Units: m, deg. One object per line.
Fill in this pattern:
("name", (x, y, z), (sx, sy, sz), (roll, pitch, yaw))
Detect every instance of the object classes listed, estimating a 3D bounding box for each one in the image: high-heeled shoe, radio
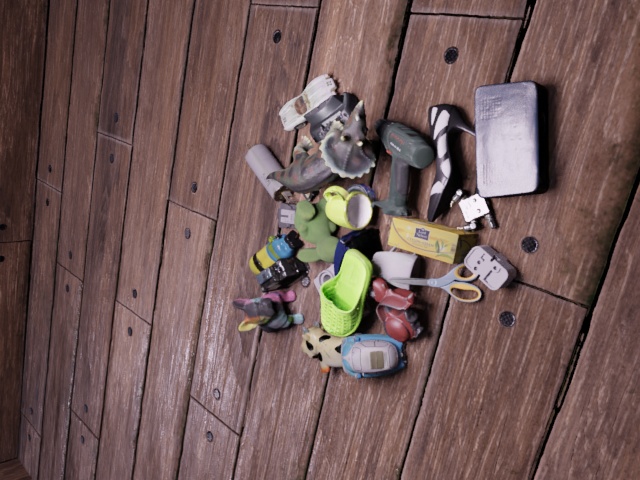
("high-heeled shoe", (0.256, -0.176, 1.199), (0.145, 0.086, 0.248), (37, 110, 34))
("radio", (0.388, -0.200, 1.087), (0.131, 0.073, 0.229), (0, 95, 40))

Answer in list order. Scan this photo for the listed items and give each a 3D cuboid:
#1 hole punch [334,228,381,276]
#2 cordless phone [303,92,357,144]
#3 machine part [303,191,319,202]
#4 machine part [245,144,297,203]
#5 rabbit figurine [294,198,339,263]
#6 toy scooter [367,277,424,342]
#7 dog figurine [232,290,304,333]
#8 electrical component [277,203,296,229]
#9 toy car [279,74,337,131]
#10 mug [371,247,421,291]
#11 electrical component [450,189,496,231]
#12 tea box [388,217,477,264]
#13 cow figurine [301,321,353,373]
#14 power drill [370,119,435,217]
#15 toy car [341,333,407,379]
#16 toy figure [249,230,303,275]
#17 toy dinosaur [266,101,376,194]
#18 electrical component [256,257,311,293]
("hole punch", (0.089, 0.033, 1.330), (0.092, 0.142, 0.115), (-5, 101, 45))
("cordless phone", (0.053, -0.269, 1.382), (0.147, 0.089, 0.184), (-27, 87, 38))
("machine part", (-0.014, -0.171, 1.463), (0.138, 0.039, 0.084), (-57, 51, 31))
("machine part", (-0.144, -0.194, 1.545), (0.079, 0.079, 0.243), (-51, 61, 31))
("rabbit figurine", (-0.003, -0.004, 1.404), (0.170, 0.121, 0.159), (59, 135, 28))
("toy scooter", (0.187, 0.163, 1.240), (0.135, 0.075, 0.183), (-6, 119, 55))
("dog figurine", (-0.166, 0.206, 1.502), (0.192, 0.219, 0.108), (-24, 74, 39))
("electrical component", (-0.089, -0.070, 1.527), (0.119, 0.047, 0.074), (14, 102, 38))
("toy car", (-0.032, -0.368, 1.450), (0.202, 0.056, 0.073), (-31, 73, 39))
("mug", (0.178, 0.056, 1.271), (0.107, 0.080, 0.109), (12, 69, 22))
("electrical component", (0.329, -0.065, 1.164), (0.078, 0.045, 0.102), (-20, 80, 41))
("tea box", (0.251, -0.001, 1.203), (0.170, 0.098, 0.068), (20, 105, 40))
("cow figurine", (0.025, 0.283, 1.429), (0.195, 0.085, 0.127), (-10, 93, 43))
("power drill", (0.177, -0.167, 1.255), (0.232, 0.086, 0.207), (41, 121, 60))
("toy car", (0.129, 0.283, 1.296), (0.162, 0.103, 0.109), (-2, 90, 6))
("toy figure", (-0.133, 0.038, 1.544), (0.180, 0.089, 0.082), (-36, 64, 39))
("toy dinosaur", (-0.008, -0.178, 1.301), (0.405, 0.192, 0.131), (-30, 112, 35))
("electrical component", (-0.110, 0.096, 1.499), (0.115, 0.134, 0.058), (-37, 70, 34))
